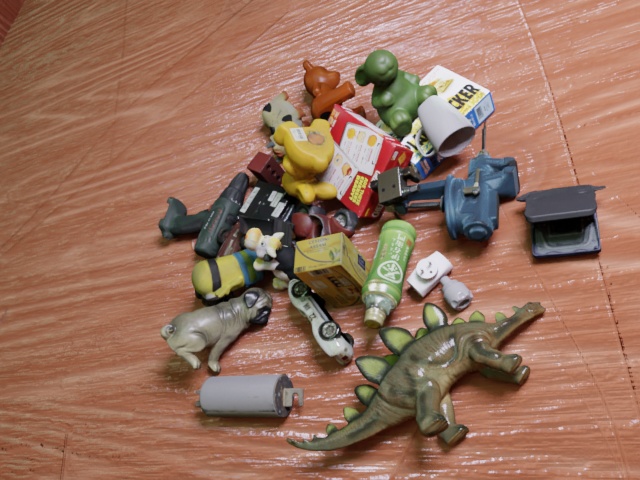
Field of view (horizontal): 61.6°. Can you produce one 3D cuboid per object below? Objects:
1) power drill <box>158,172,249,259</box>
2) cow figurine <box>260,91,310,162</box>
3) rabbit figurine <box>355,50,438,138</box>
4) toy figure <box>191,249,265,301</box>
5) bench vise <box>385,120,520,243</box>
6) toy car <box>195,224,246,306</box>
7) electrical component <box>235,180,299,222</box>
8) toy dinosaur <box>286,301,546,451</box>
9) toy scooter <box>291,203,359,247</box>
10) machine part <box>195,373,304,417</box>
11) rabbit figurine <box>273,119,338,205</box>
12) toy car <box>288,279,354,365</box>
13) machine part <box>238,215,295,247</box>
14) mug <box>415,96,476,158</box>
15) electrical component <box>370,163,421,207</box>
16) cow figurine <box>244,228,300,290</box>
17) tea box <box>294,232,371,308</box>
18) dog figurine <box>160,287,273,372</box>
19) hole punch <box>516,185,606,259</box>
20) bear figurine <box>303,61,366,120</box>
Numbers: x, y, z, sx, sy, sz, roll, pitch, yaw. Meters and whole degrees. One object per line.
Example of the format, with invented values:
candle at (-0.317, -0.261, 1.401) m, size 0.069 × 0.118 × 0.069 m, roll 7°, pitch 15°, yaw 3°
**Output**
power drill at (-0.287, -0.066, 1.334) m, size 0.208 × 0.085 × 0.232 m, roll 5°, pitch 66°, yaw 24°
cow figurine at (-0.090, -0.276, 1.340) m, size 0.127 × 0.085 × 0.195 m, roll -34°, pitch 52°, yaw 0°
rabbit figurine at (0.143, -0.323, 1.083) m, size 0.121 × 0.170 × 0.159 m, roll -37°, pitch 48°, yaw 5°
toy figure at (-0.182, 0.065, 1.138) m, size 0.180 × 0.082 × 0.089 m, roll -25°, pitch 82°, yaw -20°
bench vise at (0.243, -0.088, 1.003) m, size 0.241 × 0.128 × 0.223 m, roll -4°, pitch 57°, yaw 24°
toy car at (-0.217, 0.055, 1.213) m, size 0.089 × 0.053 × 0.202 m, roll 12°, pitch 77°, yaw 36°
electrical component at (-0.115, -0.068, 1.239) m, size 0.134 × 0.058 × 0.115 m, roll 22°, pitch 76°, yaw 38°
toy dinosaur at (0.161, 0.228, 0.864) m, size 0.471 × 0.104 × 0.199 m, roll -35°, pitch 41°, yaw -5°
toy scooter at (-0.002, -0.003, 1.116) m, size 0.184 × 0.075 × 0.135 m, roll 13°, pitch 87°, yaw 49°
machine part at (-0.138, 0.293, 1.011) m, size 0.243 × 0.079 × 0.079 m, roll -10°, pitch 57°, yaw 27°
rabbit figurine at (-0.026, -0.148, 1.138) m, size 0.122 × 0.173 × 0.162 m, roll -17°, pitch 65°, yaw -33°
toy car at (-0.001, 0.150, 1.022) m, size 0.056 × 0.073 × 0.202 m, roll -41°, pitch 49°, yaw 2°
machine part at (-0.115, -0.019, 1.155) m, size 0.139 × 0.084 × 0.039 m, roll 18°, pitch 29°, yaw 27°
mug at (0.230, -0.217, 1.040) m, size 0.109 × 0.081 × 0.107 m, roll -44°, pitch 57°, yaw 33°
electrical component at (0.143, -0.104, 1.004) m, size 0.102 × 0.045 × 0.078 m, roll -25°, pitch 63°, yaw 38°
cow figurine at (-0.079, 0.038, 1.078) m, size 0.098 × 0.167 × 0.068 m, roll -1°, pitch 56°, yaw 32°
tea box at (0.034, 0.060, 0.996) m, size 0.098 × 0.169 × 0.068 m, roll -11°, pitch 58°, yaw 23°
dog figurine at (-0.204, 0.154, 1.083) m, size 0.190 × 0.172 × 0.121 m, roll -48°, pitch 60°, yaw 6°
hole punch at (0.407, -0.032, 0.901) m, size 0.142 × 0.092 × 0.116 m, roll -10°, pitch 26°, yaw 29°
bear figurine at (0.028, -0.361, 1.305) m, size 0.132 × 0.120 × 0.196 m, roll -17°, pitch 49°, yaw 16°
